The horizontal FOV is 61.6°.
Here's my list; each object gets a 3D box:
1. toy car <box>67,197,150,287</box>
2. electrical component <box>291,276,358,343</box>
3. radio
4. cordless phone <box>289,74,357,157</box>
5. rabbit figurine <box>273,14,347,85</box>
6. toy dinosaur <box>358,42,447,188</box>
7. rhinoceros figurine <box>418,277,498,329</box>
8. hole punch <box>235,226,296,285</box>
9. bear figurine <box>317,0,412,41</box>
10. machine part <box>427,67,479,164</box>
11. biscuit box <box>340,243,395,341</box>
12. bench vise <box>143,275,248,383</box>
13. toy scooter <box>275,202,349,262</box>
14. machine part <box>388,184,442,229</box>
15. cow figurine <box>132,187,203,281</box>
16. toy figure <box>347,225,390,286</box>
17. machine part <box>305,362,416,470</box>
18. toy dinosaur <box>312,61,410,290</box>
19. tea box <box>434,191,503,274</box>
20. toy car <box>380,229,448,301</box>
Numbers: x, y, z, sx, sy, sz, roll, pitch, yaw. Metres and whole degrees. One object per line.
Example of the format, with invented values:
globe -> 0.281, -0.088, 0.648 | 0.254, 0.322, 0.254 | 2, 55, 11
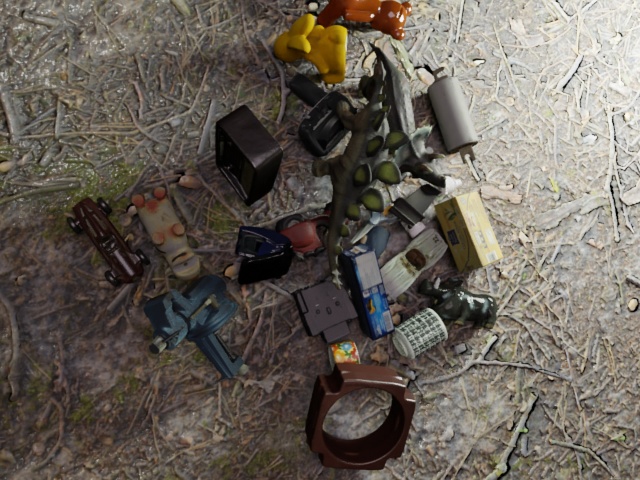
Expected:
toy car -> -0.438, 0.001, 1.106 | 0.089, 0.053, 0.202 | -35, 90, -11
electrical component -> 0.014, 0.152, 1.165 | 0.115, 0.058, 0.134 | -23, 85, -12
radio -> -0.151, -0.167, 1.099 | 0.073, 0.229, 0.131 | -37, 86, -19
cordless phone -> -0.018, -0.295, 1.234 | 0.184, 0.088, 0.146 | 39, 76, 9
rabbit figurine -> -0.025, -0.432, 1.222 | 0.173, 0.162, 0.121 | 7, 91, 8
toy dinosaur -> 0.164, -0.294, 1.201 | 0.131, 0.192, 0.404 | -14, 85, -15
rhinoceros figurine -> 0.315, 0.141, 1.217 | 0.190, 0.073, 0.112 | 16, 79, -8
hole punch -> -0.121, 0.027, 1.128 | 0.116, 0.142, 0.092 | -7, 59, -20
bear figurine -> 0.112, -0.546, 1.287 | 0.196, 0.132, 0.120 | 18, 78, -26
machine part -> 0.318, -0.298, 1.290 | 0.079, 0.079, 0.243 | -17, 84, -13
biscuit box -> 0.103, 0.112, 1.147 | 0.059, 0.063, 0.202 | -22, 110, -17
bench vise -> -0.226, 0.186, 1.057 | 0.129, 0.224, 0.240 | -25, 106, 23
toy scooter -> -0.002, -0.004, 1.180 | 0.184, 0.075, 0.135 | -20, 84, -18
machine part -> 0.220, -0.083, 1.231 | 0.084, 0.039, 0.139 | 39, 55, 19
cow figurine -> -0.309, 0.001, 1.106 | 0.085, 0.127, 0.195 | -29, 73, -15
toy figure -> 0.103, 0.040, 1.202 | 0.064, 0.058, 0.154 | 31, 81, 2
machine part -> 0.079, 0.357, 1.095 | 0.201, 0.087, 0.200 | 9, 102, -12
toy dinosaur -> 0.073, -0.138, 1.103 | 0.105, 0.199, 0.471 | 14, 93, -32
tea box -> 0.342, -0.019, 1.235 | 0.098, 0.068, 0.169 | -13, 81, -42
toy car -> 0.203, 0.054, 1.218 | 0.202, 0.056, 0.073 | -40, 90, -15
